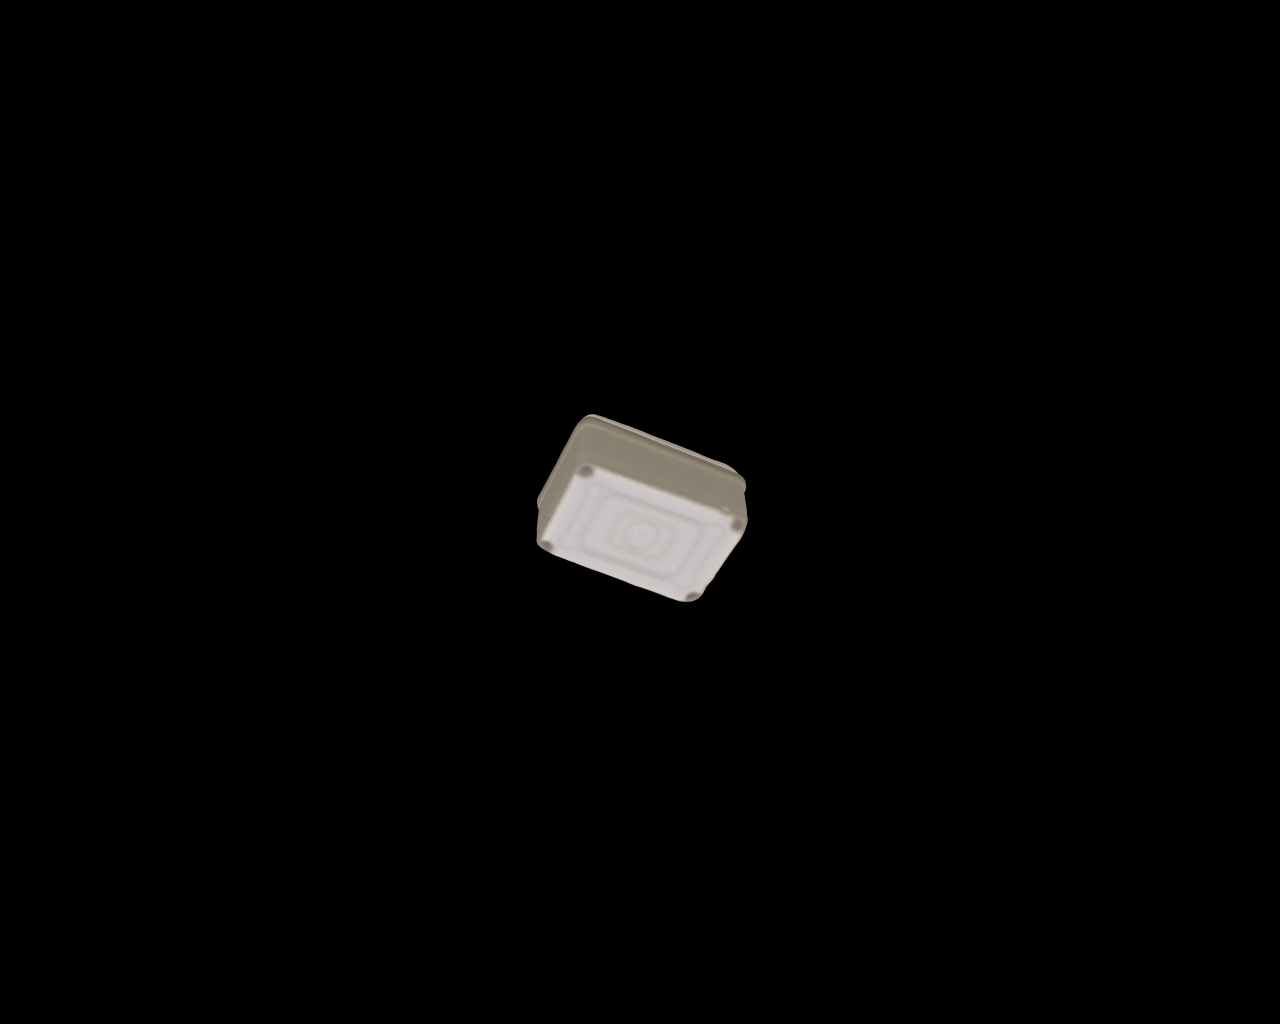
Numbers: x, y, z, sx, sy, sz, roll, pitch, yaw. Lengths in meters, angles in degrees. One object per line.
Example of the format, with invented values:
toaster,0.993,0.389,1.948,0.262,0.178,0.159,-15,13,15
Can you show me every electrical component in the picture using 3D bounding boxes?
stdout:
electrical component,0.001,-0.003,0.650,0.113,0.078,0.057,21,35,-15
